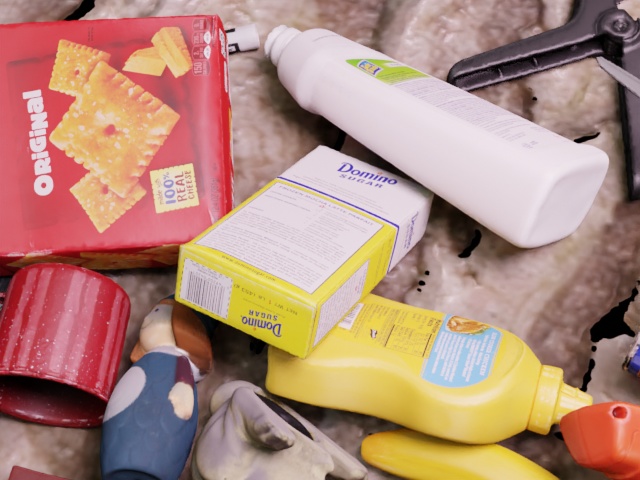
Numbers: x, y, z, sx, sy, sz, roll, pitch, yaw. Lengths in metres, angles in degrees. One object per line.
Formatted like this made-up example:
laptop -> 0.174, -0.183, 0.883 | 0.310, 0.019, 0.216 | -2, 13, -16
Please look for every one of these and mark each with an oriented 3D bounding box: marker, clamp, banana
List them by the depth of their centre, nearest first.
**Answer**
banana -> 0.115, 0.163, 0.632 | 0.198, 0.037, 0.069 | 39, 75, 22
clamp -> 0.202, -0.144, 0.764 | 0.165, 0.036, 0.210 | 28, 73, 18
marker -> -0.107, -0.145, 0.821 | 0.121, 0.020, 0.020 | -11, 64, 3

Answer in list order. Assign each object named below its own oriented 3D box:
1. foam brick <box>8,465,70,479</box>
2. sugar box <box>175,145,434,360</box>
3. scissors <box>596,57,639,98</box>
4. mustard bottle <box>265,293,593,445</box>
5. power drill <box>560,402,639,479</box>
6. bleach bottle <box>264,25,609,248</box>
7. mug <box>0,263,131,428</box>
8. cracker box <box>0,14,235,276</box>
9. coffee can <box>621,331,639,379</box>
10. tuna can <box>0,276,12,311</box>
foam brick -> -0.154, 0.177, 0.659 | 0.078, 0.051, 0.053 | 10, 68, 13
sugar box -> -0.004, 0.001, 0.672 | 0.093, 0.048, 0.176 | 24, 31, 19
scissors -> 0.232, -0.038, 0.622 | 0.202, 0.016, 0.096 | 29, 61, 20
mustard bottle -> 0.070, 0.080, 0.655 | 0.192, 0.058, 0.096 | 13, 27, 13
power drill -> 0.167, 0.185, 0.562 | 0.184, 0.057, 0.187 | 16, 66, -24
bleach bottle -> 0.065, -0.085, 0.735 | 0.251, 0.102, 0.068 | 34, 117, 28
mug -> -0.181, 0.066, 0.692 | 0.117, 0.093, 0.081 | 9, 61, -2
cracker box -> -0.166, -0.063, 0.719 | 0.213, 0.072, 0.164 | -3, 75, -1
coffee can -> 0.264, 0.068, 0.619 | 0.140, 0.103, 0.102 | 31, 73, 20
tuna can -> -0.239, 0.030, 0.752 | 0.086, 0.034, 0.086 | -2, 67, 5
